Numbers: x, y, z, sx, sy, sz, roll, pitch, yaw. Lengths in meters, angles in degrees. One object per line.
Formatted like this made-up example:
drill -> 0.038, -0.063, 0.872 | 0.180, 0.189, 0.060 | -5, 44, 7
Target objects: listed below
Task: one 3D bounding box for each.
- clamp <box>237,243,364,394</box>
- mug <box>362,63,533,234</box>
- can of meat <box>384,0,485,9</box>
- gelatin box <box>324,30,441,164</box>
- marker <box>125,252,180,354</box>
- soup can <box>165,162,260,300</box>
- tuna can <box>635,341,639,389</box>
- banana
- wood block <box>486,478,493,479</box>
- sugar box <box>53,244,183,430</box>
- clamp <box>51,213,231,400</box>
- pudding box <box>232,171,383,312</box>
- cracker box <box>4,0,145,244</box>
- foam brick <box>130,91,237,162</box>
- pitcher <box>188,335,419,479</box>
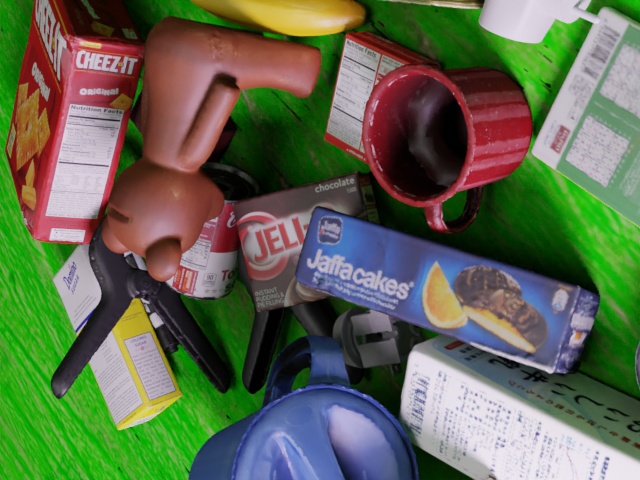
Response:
clamp -> -0.020, 0.048, 0.887 | 0.120, 0.039, 0.171 | -1, 99, 28
mug -> 0.090, -0.062, 0.721 | 0.093, 0.081, 0.117 | 3, 102, 44
can of meat -> 0.069, -0.204, 0.726 | 0.102, 0.057, 0.084 | 17, 109, 40
gelatin box -> 0.045, -0.102, 0.792 | 0.073, 0.030, 0.089 | 33, 122, 36
marker -> -0.166, 0.055, 1.042 | 0.020, 0.020, 0.121 | -37, 74, 43
soup can -> -0.096, -0.007, 0.925 | 0.069, 0.068, 0.102 | 36, 123, 32
tuna can -> 0.237, 0.078, 0.648 | 0.086, 0.033, 0.086 | 13, 109, 42
banana -> -0.055, -0.196, 0.836 | 0.198, 0.069, 0.037 | 32, 152, 34
wood block -> 0.081, 0.258, 0.753 | 0.091, 0.090, 0.206 | 48, 148, 11
sugar box -> -0.204, 0.094, 1.066 | 0.093, 0.048, 0.176 | -39, 70, 51
clamp -> -0.154, 0.047, 0.977 | 0.036, 0.164, 0.210 | -24, 60, 61
pudding box -> -0.005, 0.001, 0.835 | 0.114, 0.039, 0.090 | -13, 91, 21
cracker box -> -0.235, -0.128, 0.993 | 0.164, 0.072, 0.214 | 59, 138, 46
foam brick -> -0.121, -0.104, 0.935 | 0.078, 0.051, 0.053 | 52, 131, 22
pitcher -> -0.028, 0.178, 0.824 | 0.145, 0.149, 0.243 | 48, 158, -2
